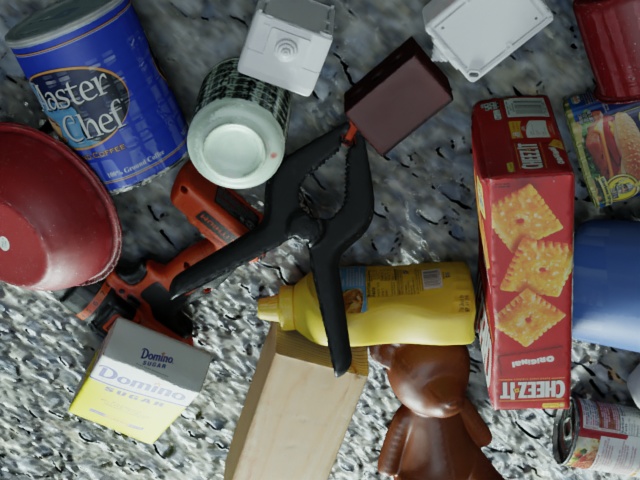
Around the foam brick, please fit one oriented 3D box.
[{"bbox_3d":[0.064,-0.119,0.883,0.078,0.053,0.051,-39,111,19],"label":"foam brick"}]

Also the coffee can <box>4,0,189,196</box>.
[{"bbox_3d":[-0.175,-0.121,0.861,0.103,0.103,0.140,-17,117,11],"label":"coffee can"}]

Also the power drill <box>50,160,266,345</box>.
[{"bbox_3d":[-0.152,0.016,0.963,0.184,0.057,0.188,38,116,-21],"label":"power drill"}]

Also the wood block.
[{"bbox_3d":[-0.027,0.175,1.026,0.090,0.091,0.206,15,118,-8],"label":"wood block"}]

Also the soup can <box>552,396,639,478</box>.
[{"bbox_3d":[0.286,0.193,1.037,0.102,0.068,0.068,10,118,-4],"label":"soup can"}]

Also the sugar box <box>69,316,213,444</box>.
[{"bbox_3d":[-0.170,0.135,0.987,0.093,0.048,0.176,23,151,-11],"label":"sugar box"}]

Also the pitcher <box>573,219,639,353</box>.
[{"bbox_3d":[0.332,0.035,0.882,0.243,0.149,0.145,7,151,27],"label":"pitcher"}]

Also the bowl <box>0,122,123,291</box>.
[{"bbox_3d":[-0.244,-0.013,0.873,0.162,0.055,0.162,15,130,19],"label":"bowl"}]

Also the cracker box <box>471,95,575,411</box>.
[{"bbox_3d":[0.165,0.008,0.886,0.072,0.164,0.214,-2,118,5],"label":"cracker box"}]

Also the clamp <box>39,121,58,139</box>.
[{"bbox_3d":[-0.280,-0.056,0.937,0.120,0.039,0.171,7,126,-3],"label":"clamp"}]

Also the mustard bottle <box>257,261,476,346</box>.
[{"bbox_3d":[0.040,0.058,0.955,0.191,0.096,0.058,-2,120,3],"label":"mustard bottle"}]

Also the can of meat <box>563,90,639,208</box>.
[{"bbox_3d":[0.256,-0.084,0.894,0.084,0.057,0.102,-17,117,13],"label":"can of meat"}]

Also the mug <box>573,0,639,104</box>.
[{"bbox_3d":[0.257,-0.169,0.837,0.117,0.093,0.081,-31,112,-16],"label":"mug"}]

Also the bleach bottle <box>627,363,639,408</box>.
[{"bbox_3d":[0.395,0.070,0.971,0.102,0.068,0.251,28,114,-14],"label":"bleach bottle"}]

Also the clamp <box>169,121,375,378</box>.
[{"bbox_3d":[-0.006,0.001,0.901,0.164,0.036,0.210,32,83,-1],"label":"clamp"}]

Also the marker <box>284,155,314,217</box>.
[{"bbox_3d":[-0.020,-0.032,0.953,0.020,0.020,0.121,-20,116,12],"label":"marker"}]
